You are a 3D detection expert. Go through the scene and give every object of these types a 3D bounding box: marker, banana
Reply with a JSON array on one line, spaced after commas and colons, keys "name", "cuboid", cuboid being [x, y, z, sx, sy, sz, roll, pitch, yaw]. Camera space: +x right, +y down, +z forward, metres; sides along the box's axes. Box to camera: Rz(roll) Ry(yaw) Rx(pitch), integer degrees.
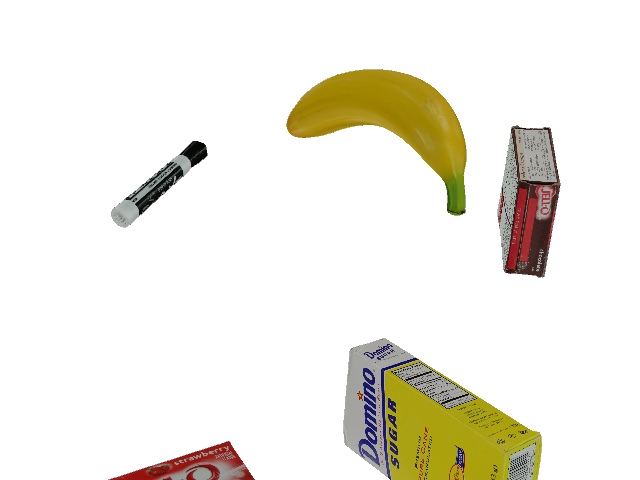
[{"name": "marker", "cuboid": [-0.137, -0.052, 0.926, 0.020, 0.020, 0.121, 0, 34, 37]}, {"name": "banana", "cuboid": [0.036, -0.079, 0.702, 0.037, 0.070, 0.198, 19, 9, -36]}]

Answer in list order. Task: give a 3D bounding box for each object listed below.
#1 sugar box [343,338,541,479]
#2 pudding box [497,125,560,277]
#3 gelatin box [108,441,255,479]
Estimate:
[{"name": "sugar box", "cuboid": [0.087, 0.153, 0.818, 0.048, 0.093, 0.176, -14, 27, -37]}, {"name": "pudding box", "cuboid": [0.178, -0.036, 0.915, 0.039, 0.090, 0.113, 5, 31, 2]}, {"name": "gelatin box", "cuboid": [-0.076, 0.149, 0.571, 0.089, 0.030, 0.073, -14, 26, -21]}]
